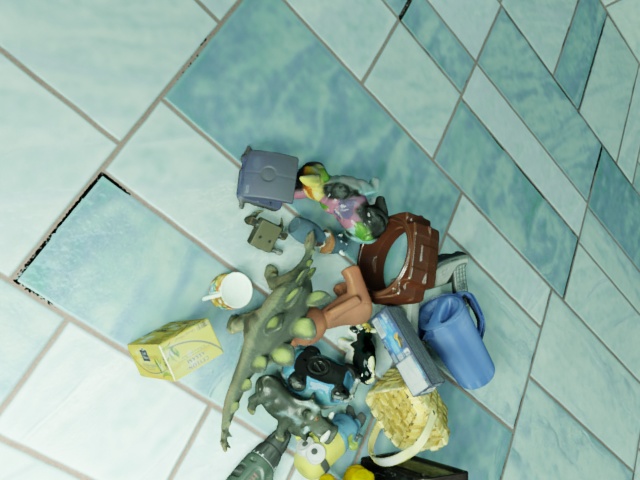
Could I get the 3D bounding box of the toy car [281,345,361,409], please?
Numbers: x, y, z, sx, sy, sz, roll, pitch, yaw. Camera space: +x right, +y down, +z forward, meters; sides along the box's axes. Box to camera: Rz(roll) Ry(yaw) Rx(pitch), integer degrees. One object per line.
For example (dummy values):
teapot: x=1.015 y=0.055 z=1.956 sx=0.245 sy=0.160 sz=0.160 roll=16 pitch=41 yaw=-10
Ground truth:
toy car: x=-0.001 y=0.300 z=1.124 sx=0.162 sy=0.102 sz=0.109 roll=18 pitch=37 yaw=10

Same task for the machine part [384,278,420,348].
machine part: x=0.199 y=0.180 z=1.292 sx=0.079 sy=0.079 sz=0.243 roll=15 pitch=74 yaw=-34

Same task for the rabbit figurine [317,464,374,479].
rabbit figurine: x=0.080 y=0.529 z=1.101 sx=0.162 sy=0.122 sz=0.173 roll=64 pitch=8 yaw=3

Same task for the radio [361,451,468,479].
radio: x=0.195 y=0.516 z=1.156 sx=0.131 sy=0.230 sz=0.073 roll=7 pitch=77 yaw=-31

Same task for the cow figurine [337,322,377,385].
cow figurine: x=0.090 y=0.242 z=1.210 sx=0.068 sy=0.098 sz=0.167 roll=17 pitch=66 yaw=-29

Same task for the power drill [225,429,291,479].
power drill: x=-0.098 y=0.508 z=1.033 sx=0.232 sy=0.086 sz=0.207 roll=-32 pitch=105 yaw=-43

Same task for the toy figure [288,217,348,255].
toy figure: x=-0.002 y=-0.005 z=1.214 sx=0.154 sy=0.058 sz=0.064 roll=27 pitch=72 yaw=-35

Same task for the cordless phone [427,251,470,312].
cordless phone: x=0.338 y=0.128 z=1.425 sx=0.146 sy=0.089 sz=0.184 roll=-12 pitch=93 yaw=-37

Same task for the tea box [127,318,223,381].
tea box: x=-0.252 y=0.187 z=0.923 sx=0.098 sy=0.170 sz=0.068 roll=-28 pitch=98 yaw=-35

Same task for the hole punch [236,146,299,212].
hole punch: x=-0.110 y=-0.129 z=1.140 sx=0.116 sy=0.092 sz=0.142 roll=14 pitch=77 yaw=-30

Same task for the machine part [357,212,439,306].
machine part: x=0.173 y=0.045 z=1.242 sx=0.087 sy=0.201 sz=0.201 roll=18 pitch=72 yaw=-29

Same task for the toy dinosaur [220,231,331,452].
toy dinosaur: x=-0.094 y=0.169 z=1.027 sx=0.105 sy=0.199 sz=0.471 roll=37 pitch=60 yaw=-22

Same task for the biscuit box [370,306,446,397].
biscuit box: x=0.191 y=0.241 z=1.187 sx=0.063 sy=0.059 sz=0.203 roll=7 pitch=45 yaw=-46

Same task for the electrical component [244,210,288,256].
electrical component: x=-0.115 y=-0.018 z=1.143 sx=0.102 sy=0.045 sz=0.078 roll=19 pitch=99 yaw=-30

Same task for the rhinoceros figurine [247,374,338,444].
rhinoceros figurine: x=-0.051 y=0.333 z=1.057 sx=0.190 sy=0.112 sz=0.073 roll=38 pitch=25 yaw=-4

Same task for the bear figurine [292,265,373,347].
bear figurine: x=0.009 y=0.150 z=1.162 sx=0.196 sy=0.120 sz=0.132 roll=-13 pitch=61 yaw=-18

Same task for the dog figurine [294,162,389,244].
dog figurine: x=0.034 y=-0.087 z=1.219 sx=0.219 sy=0.108 sz=0.191 roll=6 pitch=60 yaw=-31

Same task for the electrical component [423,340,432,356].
electrical component: x=0.267 y=0.303 z=1.362 sx=0.063 sy=0.021 sz=0.094 roll=-44 pitch=117 yaw=-58

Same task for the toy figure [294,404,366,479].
toy figure: x=0.024 y=0.429 z=1.138 sx=0.180 sy=0.082 sz=0.089 roll=-26 pitch=105 yaw=-40
